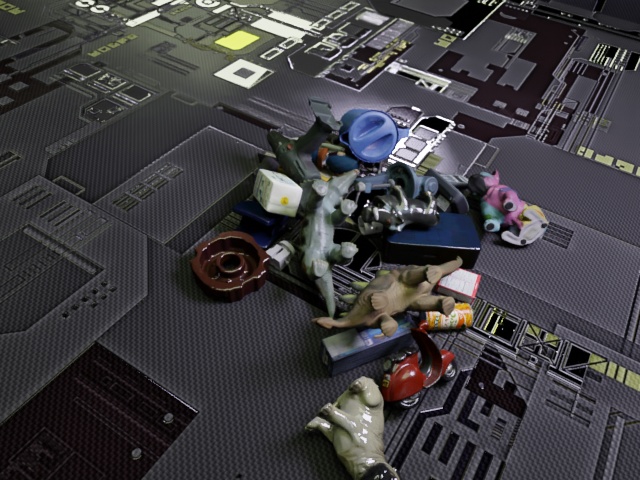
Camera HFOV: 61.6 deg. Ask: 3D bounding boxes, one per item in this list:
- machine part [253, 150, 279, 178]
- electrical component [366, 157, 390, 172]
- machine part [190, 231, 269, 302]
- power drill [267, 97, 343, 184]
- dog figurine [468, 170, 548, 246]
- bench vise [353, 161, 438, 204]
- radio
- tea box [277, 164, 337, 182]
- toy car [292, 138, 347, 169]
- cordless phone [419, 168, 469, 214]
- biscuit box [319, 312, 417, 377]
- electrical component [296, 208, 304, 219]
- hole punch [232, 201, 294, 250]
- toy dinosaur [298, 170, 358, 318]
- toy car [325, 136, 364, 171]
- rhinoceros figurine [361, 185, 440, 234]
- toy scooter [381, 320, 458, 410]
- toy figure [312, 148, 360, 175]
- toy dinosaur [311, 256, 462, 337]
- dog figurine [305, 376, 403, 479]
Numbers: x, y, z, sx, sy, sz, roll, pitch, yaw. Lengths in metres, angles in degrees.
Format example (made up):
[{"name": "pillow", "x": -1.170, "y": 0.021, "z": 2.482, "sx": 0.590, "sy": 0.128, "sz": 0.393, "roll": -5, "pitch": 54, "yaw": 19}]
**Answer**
[{"name": "machine part", "x": -0.148, "y": -0.207, "z": 1.514, "sx": 0.084, "sy": 0.039, "sz": 0.139, "roll": 19, "pitch": 42, "yaw": 1}, {"name": "electrical component", "x": 0.155, "y": -0.238, "z": 1.571, "sx": 0.078, "sy": 0.045, "sz": 0.102, "roll": -18, "pitch": 49, "yaw": -40}, {"name": "machine part", "x": -0.205, "y": 0.061, "z": 1.228, "sx": 0.179, "sy": 0.056, "sz": 0.179, "roll": 3, "pitch": 46, "yaw": -3}, {"name": "power drill", "x": -0.045, "y": -0.262, "z": 1.370, "sx": 0.086, "sy": 0.207, "sz": 0.232, "roll": 5, "pitch": 46, "yaw": -46}, {"name": "dog figurine", "x": 0.483, "y": -0.097, "z": 1.417, "sx": 0.191, "sy": 0.108, "sz": 0.219, "roll": 24, "pitch": 30, "yaw": -13}, {"name": "bench vise", "x": 0.175, "y": -0.149, "z": 1.396, "sx": 0.240, "sy": 0.128, "sz": 0.224, "roll": -9, "pitch": 28, "yaw": -34}, {"name": "radio", "x": 0.270, "y": -0.005, "z": 1.331, "sx": 0.230, "sy": 0.073, "sz": 0.131, "roll": 5, "pitch": 44, "yaw": -3}, {"name": "tea box", "x": -0.024, "y": -0.155, "z": 1.451, "sx": 0.170, "sy": 0.068, "sz": 0.098, "roll": 33, "pitch": 50, "yaw": 26}, {"name": "toy car", "x": -0.009, "y": -0.240, "z": 1.505, "sx": 0.202, "sy": 0.073, "sz": 0.056, "roll": 19, "pitch": 14, "yaw": 35}, {"name": "cordless phone", "x": 0.374, "y": -0.131, "z": 1.471, "sx": 0.184, "sy": 0.088, "sz": 0.147, "roll": -7, "pitch": 43, "yaw": -39}, {"name": "biscuit box", "x": 0.101, "y": 0.209, "z": 1.104, "sx": 0.203, "sy": 0.062, "sz": 0.059, "roll": -15, "pitch": 48, "yaw": -21}, {"name": "electrical component", "x": -0.065, "y": -0.084, "z": 1.409, "sx": 0.094, "sy": 0.021, "sz": 0.063, "roll": 17, "pitch": 46, "yaw": 11}, {"name": "hole punch", "x": -0.148, "y": -0.052, "z": 1.326, "sx": 0.142, "sy": 0.092, "sz": 0.116, "roll": 20, "pitch": 43, "yaw": 19}, {"name": "toy dinosaur", "x": 0.002, "y": 0.002, "z": 1.244, "sx": 0.131, "sy": 0.192, "sz": 0.404, "roll": 13, "pitch": 72, "yaw": -12}, {"name": "toy car", "x": 0.036, "y": -0.252, "z": 1.559, "sx": 0.089, "sy": 0.053, "sz": 0.202, "roll": -39, "pitch": 60, "yaw": -19}, {"name": "rhinoceros figurine", "x": 0.190, "y": -0.065, "z": 1.278, "sx": 0.190, "sy": 0.073, "sz": 0.112, "roll": 2, "pitch": 67, "yaw": -13}, {"name": "toy scooter", "x": 0.185, "y": 0.235, "z": 1.040, "sx": 0.184, "sy": 0.135, "sz": 0.075, "roll": -22, "pitch": 12, "yaw": -28}, {"name": "toy figure", "x": 0.028, "y": -0.209, "z": 1.421, "sx": 0.155, "sy": 0.064, "sz": 0.058, "roll": 21, "pitch": 9, "yaw": 21}, {"name": "toy dinosaur", "x": 0.171, "y": 0.101, "z": 1.105, "sx": 0.471, "sy": 0.105, "sz": 0.199, "roll": -14, "pitch": 7, "yaw": -32}, {"name": "dog figurine", "x": 0.093, "y": 0.353, "z": 0.950, "sx": 0.172, "sy": 0.121, "sz": 0.191, "roll": -34, "pitch": 71, "yaw": -29}]
